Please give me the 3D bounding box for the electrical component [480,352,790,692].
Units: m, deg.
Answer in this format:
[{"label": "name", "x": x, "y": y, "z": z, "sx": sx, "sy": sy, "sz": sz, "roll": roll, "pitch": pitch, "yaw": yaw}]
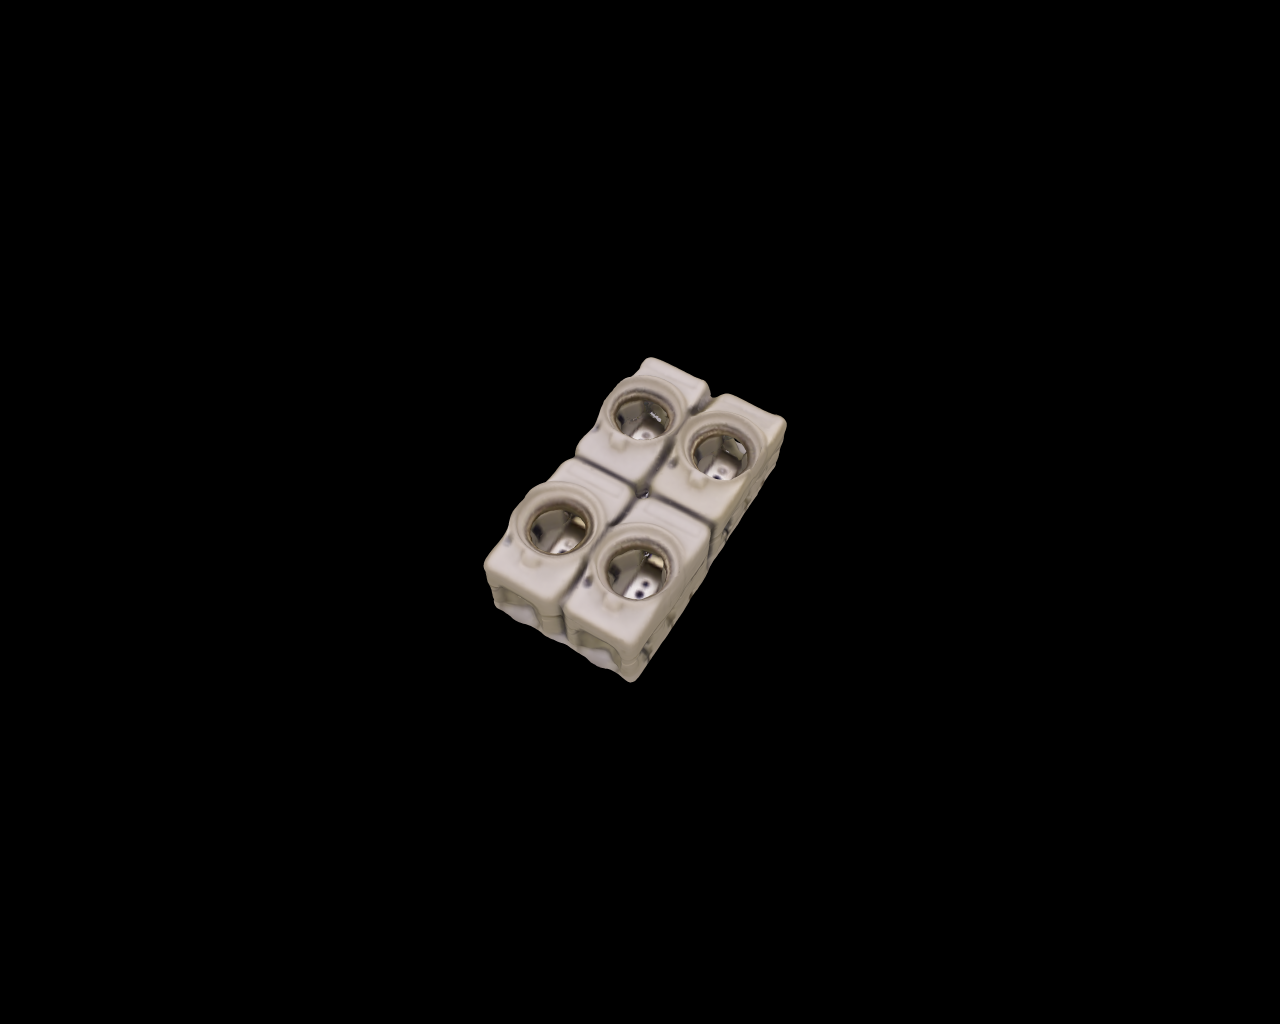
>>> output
[{"label": "electrical component", "x": 0.001, "y": -0.003, "z": 0.650, "sx": 0.105, "sy": 0.186, "sz": 0.060, "roll": 28, "pitch": -28, "yaw": 16}]
